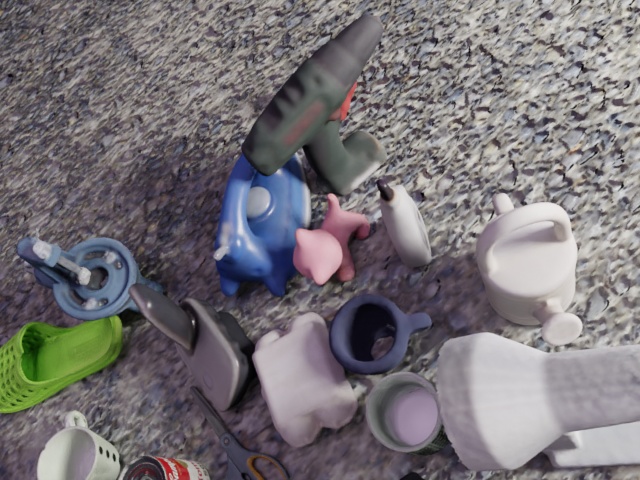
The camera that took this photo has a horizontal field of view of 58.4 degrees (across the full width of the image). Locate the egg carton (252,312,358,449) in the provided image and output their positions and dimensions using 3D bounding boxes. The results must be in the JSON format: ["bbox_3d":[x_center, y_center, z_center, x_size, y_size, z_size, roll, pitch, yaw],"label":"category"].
[{"bbox_3d":[-0.020,0.170,0.703,0.107,0.070,0.150,-30,60,8],"label":"egg carton"}]

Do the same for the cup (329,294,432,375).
[{"bbox_3d":[0.079,0.116,0.672,0.117,0.095,0.091,-18,62,14],"label":"cup"}]

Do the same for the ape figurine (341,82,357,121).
[{"bbox_3d":[0.014,-0.235,0.857,0.078,0.092,0.076,-35,59,5],"label":"ape figurine"}]

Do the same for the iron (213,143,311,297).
[{"bbox_3d":[-0.089,-0.057,0.791,0.118,0.142,0.258,-2,67,21],"label":"iron"}]

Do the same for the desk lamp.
[{"bbox_3d":[0.225,0.148,0.529,0.202,0.214,0.118,-11,64,18],"label":"desk lamp"}]

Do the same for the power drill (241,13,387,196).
[{"bbox_3d":[0.014,-0.154,0.753,0.229,0.209,0.075,-42,59,0],"label":"power drill"}]

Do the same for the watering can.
[{"bbox_3d":[0.220,0.023,0.598,0.101,0.194,0.172,-41,59,1],"label":"watering can"}]

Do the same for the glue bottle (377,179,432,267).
[{"bbox_3d":[0.096,-0.029,0.684,0.037,0.173,0.078,-15,63,16],"label":"glue bottle"}]

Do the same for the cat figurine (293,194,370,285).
[{"bbox_3d":[0.007,0.003,0.739,0.067,0.118,0.128,9,71,26],"label":"cat figurine"}]

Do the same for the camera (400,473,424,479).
[{"bbox_3d":[0.127,0.295,0.569,0.143,0.101,0.136,-42,59,0],"label":"camera"}]

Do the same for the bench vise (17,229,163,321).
[{"bbox_3d":[-0.359,0.053,0.806,0.207,0.220,0.121,-9,64,18],"label":"bench vise"}]

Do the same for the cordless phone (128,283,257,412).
[{"bbox_3d":[-0.162,0.129,0.712,0.094,0.185,0.147,-47,59,-3],"label":"cordless phone"}]
